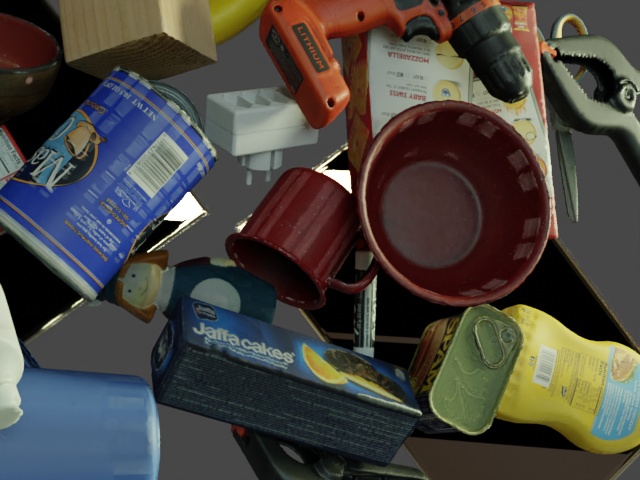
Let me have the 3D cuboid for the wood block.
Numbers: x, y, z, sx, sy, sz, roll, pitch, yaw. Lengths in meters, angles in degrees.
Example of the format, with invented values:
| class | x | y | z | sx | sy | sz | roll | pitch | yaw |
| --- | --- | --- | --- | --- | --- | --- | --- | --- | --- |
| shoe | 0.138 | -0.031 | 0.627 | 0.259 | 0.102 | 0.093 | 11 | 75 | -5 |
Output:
| class | x | y | z | sx | sy | sz | roll | pitch | yaw |
| --- | --- | --- | --- | --- | --- | --- | --- | --- | --- |
| wood block | -0.152 | -0.236 | 0.842 | 0.090 | 0.090 | 0.206 | -13 | 80 | 21 |

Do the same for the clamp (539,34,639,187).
| class | x | y | z | sx | sy | sz | roll | pitch | yaw |
| --- | --- | --- | --- | --- | --- | --- | --- | --- | --- |
| clamp | 0.275 | -0.120 | 0.986 | 0.209 | 0.036 | 0.164 | 18 | 74 | -24 |

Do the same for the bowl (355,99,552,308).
| class | x | y | z | sx | sy | sz | roll | pitch | yaw |
| --- | --- | --- | --- | --- | --- | --- | --- | --- | --- |
| bowl | 0.097 | -0.025 | 0.837 | 0.162 | 0.055 | 0.162 | 3 | 80 | -16 |

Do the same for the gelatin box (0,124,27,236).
| class | x | y | z | sx | sy | sz | roll | pitch | yaw |
| --- | --- | --- | --- | --- | --- | --- | --- | --- | --- |
| gelatin box | -0.260 | -0.035 | 0.813 | 0.089 | 0.030 | 0.073 | -31 | 87 | -21 |

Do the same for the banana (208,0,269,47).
| class | x | y | z | sx | sy | sz | roll | pitch | yaw |
| --- | --- | --- | --- | --- | --- | --- | --- | --- | --- |
| banana | -0.064 | -0.224 | 0.915 | 0.070 | 0.037 | 0.197 | 23 | 69 | 12 |

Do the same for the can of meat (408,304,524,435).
| class | x | y | z | sx | sy | sz | roll | pitch | yaw |
| --- | --- | --- | --- | --- | --- | --- | --- | --- | --- |
| can of meat | 0.111 | 0.108 | 0.871 | 0.057 | 0.084 | 0.102 | 29 | 71 | -10 |

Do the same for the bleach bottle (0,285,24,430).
| class | x | y | z | sx | sy | sz | roll | pitch | yaw |
| --- | --- | --- | --- | --- | --- | --- | --- | --- | --- |
| bleach bottle | -0.246 | 0.007 | 0.696 | 0.068 | 0.103 | 0.251 | -16 | 59 | -25 |

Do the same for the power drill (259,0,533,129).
| class | x | y | z | sx | sy | sz | roll | pitch | yaw |
| --- | --- | --- | --- | --- | --- | --- | --- | --- | --- |
| power drill | 0.060 | -0.161 | 0.854 | 0.187 | 0.057 | 0.184 | -29 | 82 | -19 |

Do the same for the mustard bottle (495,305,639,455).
| class | x | y | z | sx | sy | sz | roll | pitch | yaw |
| --- | --- | --- | --- | --- | --- | --- | --- | --- | --- |
| mustard bottle | 0.233 | 0.131 | 0.919 | 0.191 | 0.058 | 0.096 | 21 | 72 | -12 |

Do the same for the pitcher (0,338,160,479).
| class | x | y | z | sx | sy | sz | roll | pitch | yaw |
| --- | --- | --- | --- | --- | --- | --- | --- | --- | --- |
| pitcher | -0.240 | 0.135 | 0.738 | 0.242 | 0.145 | 0.149 | 4 | 100 | -21 |

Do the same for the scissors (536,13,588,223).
| class | x | y | z | sx | sy | sz | roll | pitch | yaw |
| --- | --- | --- | --- | --- | --- | --- | --- | --- | --- |
| scissors | 0.207 | -0.122 | 0.987 | 0.096 | 0.016 | 0.201 | 14 | 74 | -13 |

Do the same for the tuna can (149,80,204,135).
| class | x | y | z | sx | sy | sz | roll | pitch | yaw |
| --- | --- | --- | --- | --- | --- | --- | --- | --- | --- |
| tuna can | -0.137 | -0.085 | 0.860 | 0.086 | 0.034 | 0.086 | 4 | 78 | -17 |

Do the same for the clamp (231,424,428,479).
| class | x | y | z | sx | sy | sz | roll | pitch | yaw |
| --- | --- | --- | --- | --- | --- | --- | --- | --- | --- |
| clamp | 0.006 | 0.191 | 0.823 | 0.171 | 0.039 | 0.120 | 27 | 29 | -7 |

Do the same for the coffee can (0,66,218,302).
| class | x | y | z | sx | sy | sz | roll | pitch | yaw |
| --- | --- | --- | --- | --- | --- | --- | --- | --- | --- |
| coffee can | -0.158 | -0.040 | 0.775 | 0.103 | 0.103 | 0.140 | 42 | 78 | -6 |

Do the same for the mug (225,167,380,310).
| class | x | y | z | sx | sy | sz | roll | pitch | yaw |
| --- | --- | --- | --- | --- | --- | --- | --- | --- | --- |
| mug | -0.006 | 0.001 | 0.850 | 0.117 | 0.093 | 0.081 | 25 | 64 | 19 |

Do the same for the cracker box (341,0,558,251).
| class | x | y | z | sx | sy | sz | roll | pitch | yaw |
| --- | --- | --- | --- | --- | --- | --- | --- | --- | --- |
| cracker box | 0.108 | -0.099 | 0.922 | 0.164 | 0.072 | 0.214 | -1 | 80 | -16 |

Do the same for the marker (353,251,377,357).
| class | x | y | z | sx | sy | sz | roll | pitch | yaw |
| --- | --- | --- | --- | --- | --- | --- | --- | --- | --- |
| marker | 0.037 | 0.070 | 0.879 | 0.020 | 0.020 | 0.121 | 2 | 90 | -17 |
